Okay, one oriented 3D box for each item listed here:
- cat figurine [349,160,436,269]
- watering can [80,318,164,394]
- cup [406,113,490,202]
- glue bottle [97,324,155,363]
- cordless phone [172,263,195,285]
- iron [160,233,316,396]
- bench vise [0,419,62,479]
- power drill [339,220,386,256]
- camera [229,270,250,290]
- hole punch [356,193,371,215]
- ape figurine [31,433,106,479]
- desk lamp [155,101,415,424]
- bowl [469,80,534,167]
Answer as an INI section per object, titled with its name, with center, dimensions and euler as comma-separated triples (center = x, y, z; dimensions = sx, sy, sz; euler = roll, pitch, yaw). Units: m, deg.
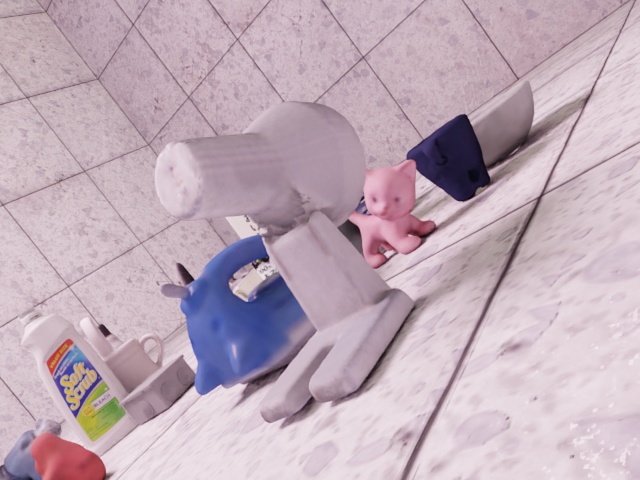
[cat figurine]
center = 0.078, -0.040, 0.703
dimensions = 0.067, 0.118, 0.127
euler = -40, 5, -38
[watering can]
center = -0.361, 0.221, 0.999
dimensions = 0.173, 0.194, 0.100
euler = -40, 5, -39
[cup]
center = 0.167, -0.094, 0.717
dimensions = 0.091, 0.095, 0.118
euler = -35, 4, 26
[glue bottle]
center = -0.362, 0.229, 1.077
dimensions = 0.078, 0.173, 0.037
euler = -40, 5, -35
[cordless phone]
center = -0.239, 0.122, 1.146
dimensions = 0.094, 0.185, 0.147
euler = -39, 4, -25
[iron]
center = -0.054, 0.051, 0.642
dimensions = 0.118, 0.141, 0.259
euler = -34, 5, 42
[bench vise]
center = -0.458, 0.297, 0.769
dimensions = 0.208, 0.220, 0.121
euler = -39, 4, -25
[power drill]
center = 0.021, -0.064, 0.832
dimensions = 0.076, 0.208, 0.229
euler = -39, 4, -23
[camera]
center = -0.173, 0.114, 1.282
dimensions = 0.143, 0.101, 0.137
euler = -35, 4, 28
[hole punch]
center = 0.097, -0.064, 1.028
dimensions = 0.108, 0.091, 0.101
euler = -34, 5, 38
[ape figurine]
center = -0.310, 0.272, 0.690
dimensions = 0.076, 0.092, 0.078
euler = -35, 4, 26
[desk lamp]
center = -0.022, -0.005, 0.466
dimensions = 0.117, 0.213, 0.204
euler = -34, 5, 35
[bowl]
center = 0.249, -0.153, 0.840
dimensions = 0.167, 0.075, 0.167
euler = -37, 4, 3
